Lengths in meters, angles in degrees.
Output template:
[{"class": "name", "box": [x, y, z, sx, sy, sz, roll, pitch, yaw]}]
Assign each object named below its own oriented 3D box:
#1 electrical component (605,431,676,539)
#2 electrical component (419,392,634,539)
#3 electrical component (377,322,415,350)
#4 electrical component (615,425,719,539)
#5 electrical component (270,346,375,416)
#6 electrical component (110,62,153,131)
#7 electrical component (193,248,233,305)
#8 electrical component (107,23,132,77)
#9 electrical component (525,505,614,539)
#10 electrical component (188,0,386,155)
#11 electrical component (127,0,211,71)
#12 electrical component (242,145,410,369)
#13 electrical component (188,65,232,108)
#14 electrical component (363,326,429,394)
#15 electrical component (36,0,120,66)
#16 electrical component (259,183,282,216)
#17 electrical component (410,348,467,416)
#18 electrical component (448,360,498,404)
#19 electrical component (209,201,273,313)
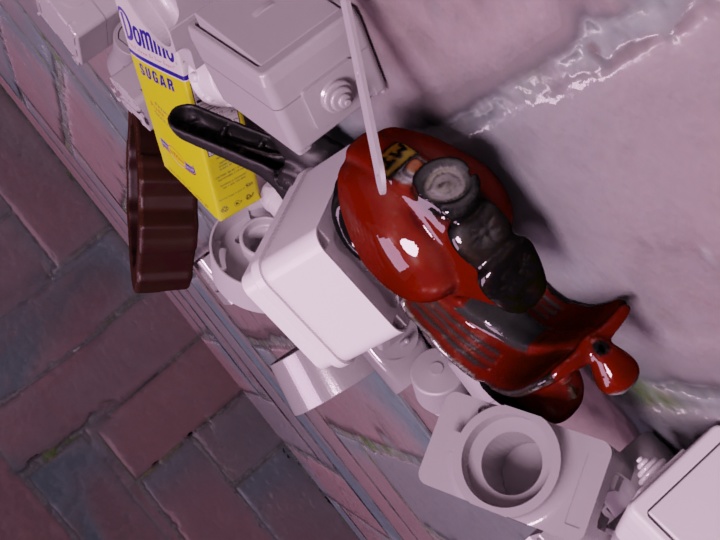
[{"class": "electrical component", "box": [0.151, 0.135, 0.551, 0.077, 0.079, 0.044, 45, 157, 27]}, {"class": "electrical component", "box": [0.082, 0.099, 0.537, 0.089, 0.050, 0.056, 16, 169, 31]}, {"class": "electrical component", "box": [0.000, 0.000, 0.733, 0.096, 0.061, 0.061, 46, 166, 22]}, {"class": "electrical component", "box": [0.165, 0.119, 0.495, 0.096, 0.062, 0.061, 46, 166, 23]}, {"class": "electrical component", "box": [-0.026, 0.070, 0.923, 0.060, 0.108, 0.108, 58, 167, 0]}, {"class": "electrical component", "box": [-0.163, -0.150, 0.873, 0.081, 0.064, 0.042, 43, 165, 30]}, {"class": "electrical component", "box": [-0.095, -0.011, 0.959, 0.055, 0.089, 0.050, 53, 167, -9]}, {"class": "electrical component", "box": [-0.196, -0.189, 0.928, 0.044, 0.044, 0.065, 51, 162, 1]}, {"class": "electrical component", "box": [0.172, 0.195, 0.677, 0.121, 0.063, 0.078, 49, 167, 11]}, {"class": "electrical component", "box": [-0.036, -0.110, 0.553, 0.096, 0.062, 0.061, 39, 162, 42]}, {"class": "electrical component", "box": [-0.118, -0.201, 0.584, 0.105, 0.060, 0.186, 47, 167, 16]}, {"class": "electrical component", "box": [-0.010, -0.010, 0.600, 0.078, 0.057, 0.113, 48, -147, -20]}, {"class": "electrical component", "box": [-0.078, -0.128, 0.692, 0.062, 0.048, 0.048, 17, 144, 55]}, {"class": "electrical component", "box": [0.023, 0.052, 0.837, 0.077, 0.043, 0.079, 50, 166, 3]}, {"class": "electrical component", "box": [-0.237, -0.224, 0.923, 0.061, 0.061, 0.096, 52, 167, -2]}, {"class": "electrical component", "box": [-0.047, -0.046, 0.830, 0.061, 0.035, 0.035, 46, 166, 12]}, {"class": "electrical component", "box": [0.062, 0.090, 0.816, 0.040, 0.040, 0.078, 44, 165, 30]}, {"class": "electrical component", "box": [0.089, 0.070, 0.671, 0.078, 0.040, 0.040, 53, 167, -9]}, {"class": "electrical component", "box": [-0.075, -0.012, 0.886, 0.099, 0.099, 0.064, 45, 159, 25]}]
